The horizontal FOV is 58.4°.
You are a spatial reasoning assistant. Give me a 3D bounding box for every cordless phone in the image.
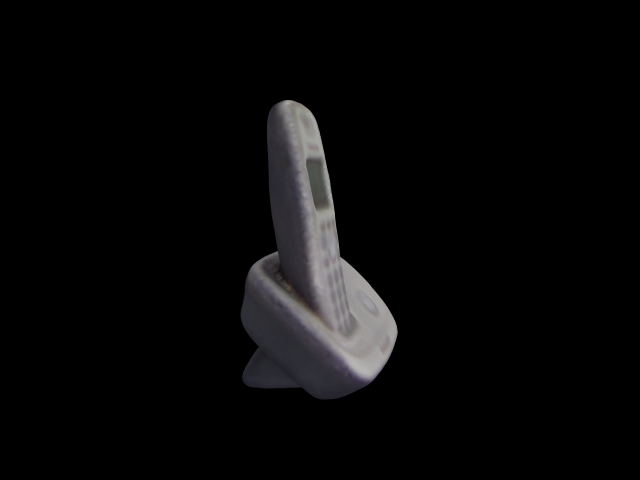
[{"bbox_3d":[0.004,0.001,0.400,0.094,0.185,0.148,2,7,14],"label":"cordless phone"}]
